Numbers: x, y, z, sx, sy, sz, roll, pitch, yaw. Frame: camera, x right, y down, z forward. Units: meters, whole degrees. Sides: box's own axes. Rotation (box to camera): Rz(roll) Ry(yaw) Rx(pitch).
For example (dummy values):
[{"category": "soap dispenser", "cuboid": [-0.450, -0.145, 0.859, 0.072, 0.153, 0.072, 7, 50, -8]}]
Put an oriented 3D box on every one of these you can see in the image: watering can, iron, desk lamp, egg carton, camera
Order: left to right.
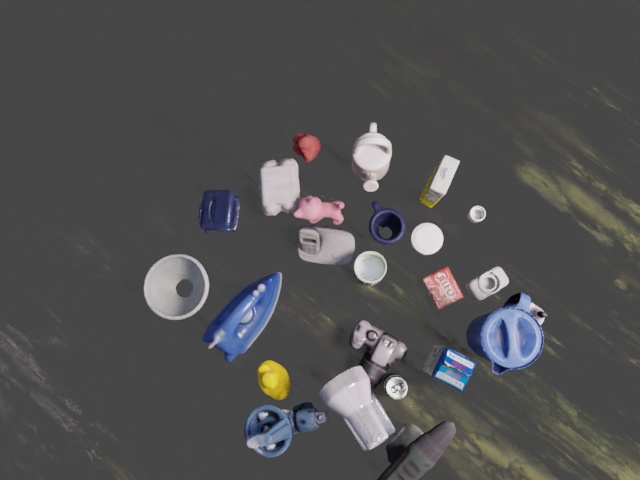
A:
[{"category": "iron", "cuboid": [-0.187, 0.176, 1.421, 0.118, 0.141, 0.258, 37, 85, 7]}, {"category": "egg carton", "cuboid": [-0.106, -0.138, 1.499, 0.107, 0.069, 0.150, -5, 82, 2]}, {"category": "desk lamp", "cuboid": [0.095, 0.398, 1.340, 0.118, 0.213, 0.203, -33, 82, -2]}, {"category": "camera", "cuboid": [0.128, 0.286, 1.412, 0.143, 0.101, 0.137, 29, 84, 6]}, {"category": "watering can", "cuboid": [0.132, -0.210, 1.436, 0.101, 0.194, 0.173, -19, 81, 0]}]

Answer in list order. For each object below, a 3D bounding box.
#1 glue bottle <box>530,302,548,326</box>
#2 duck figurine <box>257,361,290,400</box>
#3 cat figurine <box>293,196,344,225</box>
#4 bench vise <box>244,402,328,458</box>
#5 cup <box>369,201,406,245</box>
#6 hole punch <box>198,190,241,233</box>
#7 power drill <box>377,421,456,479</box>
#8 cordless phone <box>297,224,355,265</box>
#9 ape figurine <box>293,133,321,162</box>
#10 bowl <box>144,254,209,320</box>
[{"category": "glue bottle", "cuboid": [0.510, 0.179, 1.374, 0.037, 0.173, 0.078, -42, 82, -3]}, {"category": "duck figurine", "cuboid": [-0.119, 0.351, 1.421, 0.077, 0.086, 0.104, -34, 82, -2]}, {"category": "cat figurine", "cuboid": [-0.002, -0.081, 1.462, 0.127, 0.118, 0.067, -1, 82, 3]}, {"category": "bench vise", "cuboid": [-0.093, 0.431, 1.341, 0.207, 0.220, 0.121, -32, 81, -2]}, {"category": "cup", "cuboid": [0.162, -0.039, 1.460, 0.091, 0.095, 0.118, -29, 81, -2]}, {"category": "hole punch", "cuboid": [-0.266, -0.075, 1.486, 0.101, 0.091, 0.109, 4, 82, 3]}, {"category": "power drill", "cuboid": [0.215, 0.493, 1.324, 0.075, 0.208, 0.230, 42, 86, 8]}, {"category": "cordless phone", "cuboid": [0.013, 0.005, 1.415, 0.147, 0.185, 0.094, 4, 82, 3]}, {"category": "ape figurine", "cuboid": [-0.036, -0.248, 1.500, 0.076, 0.092, 0.078, -12, 81, 1]}, {"category": "bowl", "cuboid": [-0.360, 0.123, 1.470, 0.167, 0.075, 0.167, 0, 82, 3]}]
